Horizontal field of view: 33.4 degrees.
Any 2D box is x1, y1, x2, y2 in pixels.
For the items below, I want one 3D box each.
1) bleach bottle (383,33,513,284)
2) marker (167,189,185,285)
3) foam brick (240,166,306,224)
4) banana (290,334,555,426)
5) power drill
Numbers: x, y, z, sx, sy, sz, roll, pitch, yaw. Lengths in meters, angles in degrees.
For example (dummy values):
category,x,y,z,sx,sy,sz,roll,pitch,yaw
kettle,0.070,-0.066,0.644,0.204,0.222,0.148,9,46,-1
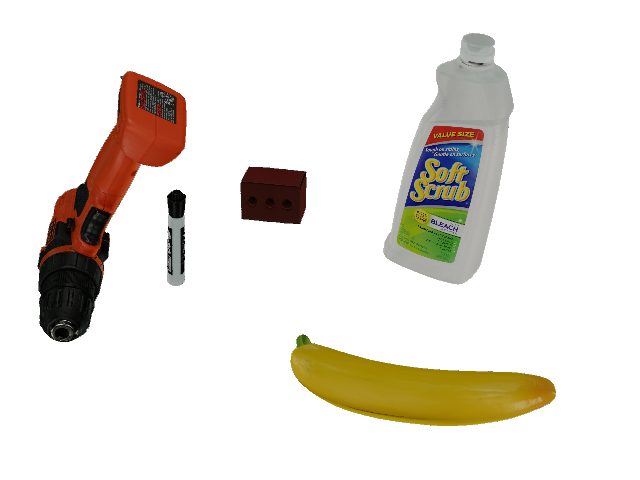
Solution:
category,x,y,z,sx,sy,sz,roll,pitch,yaw
bleach bottle,0.125,-0.081,1.026,0.103,0.251,0.068,22,40,22
marker,-0.150,-0.003,1.107,0.020,0.121,0.020,4,40,-4
foam brick,-0.059,-0.057,1.344,0.078,0.053,0.051,5,28,8
banana,0.055,0.095,0.723,0.198,0.037,0.069,10,35,27
power drill,-0.175,-0.030,0.869,0.057,0.188,0.184,24,29,-24
